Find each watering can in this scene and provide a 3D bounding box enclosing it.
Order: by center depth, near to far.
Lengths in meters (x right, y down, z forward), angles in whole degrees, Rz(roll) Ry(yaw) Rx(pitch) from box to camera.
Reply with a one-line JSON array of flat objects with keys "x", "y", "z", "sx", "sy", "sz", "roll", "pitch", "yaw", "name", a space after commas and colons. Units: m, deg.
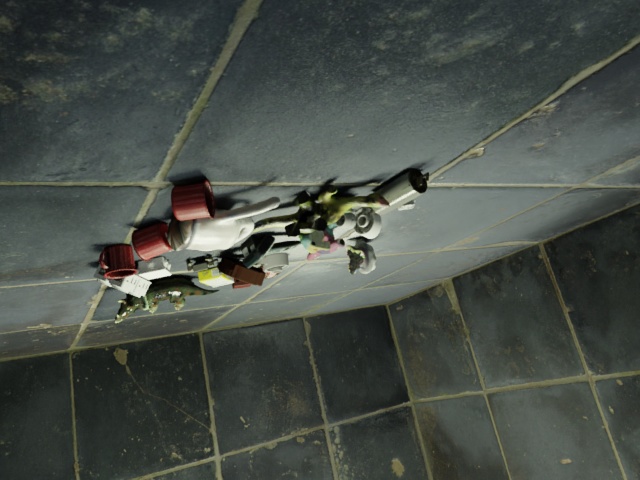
[{"x": -0.269, "y": -0.043, "z": 1.368, "sx": 0.224, "sy": 0.105, "sz": 0.342, "roll": 0, "pitch": 157, "yaw": -37, "name": "watering can"}]

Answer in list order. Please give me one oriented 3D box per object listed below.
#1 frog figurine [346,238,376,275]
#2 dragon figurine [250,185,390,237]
[{"x": 0.182, "y": 0.059, "z": 2.056, "sx": 0.121, "sy": 0.138, "sz": 0.161, "roll": -31, "pitch": 172, "yaw": 36, "name": "frog figurine"}, {"x": 0.005, "y": -0.076, "z": 1.510, "sx": 0.408, "sy": 0.123, "sz": 0.243, "roll": -11, "pitch": 176, "yaw": 30, "name": "dragon figurine"}]
